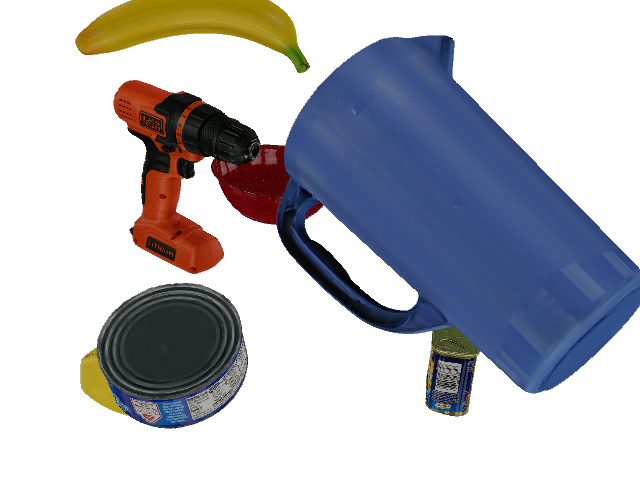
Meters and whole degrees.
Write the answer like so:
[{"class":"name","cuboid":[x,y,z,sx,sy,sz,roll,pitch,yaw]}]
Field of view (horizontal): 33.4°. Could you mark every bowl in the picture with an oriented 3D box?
[{"class":"bowl","cuboid":[-0.054,-0.063,1.298,0.162,0.055,0.162,5,26,-3]}]

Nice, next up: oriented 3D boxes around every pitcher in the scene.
[{"class":"pitcher","cuboid":[0.090,-0.008,0.727,0.144,0.243,0.149,-28,-26,-32]}]

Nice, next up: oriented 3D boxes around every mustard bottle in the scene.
[{"class":"mustard bottle","cuboid":[-0.140,0.102,1.019,0.096,0.058,0.191,10,20,18]}]

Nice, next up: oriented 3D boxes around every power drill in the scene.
[{"class":"power drill","cuboid":[-0.139,-0.062,1.117,0.185,0.188,0.057,26,36,31]}]

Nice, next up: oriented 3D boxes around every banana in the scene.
[{"class":"banana","cuboid":[-0.106,-0.184,0.907,0.198,0.069,0.037,3,-33,-1]}]

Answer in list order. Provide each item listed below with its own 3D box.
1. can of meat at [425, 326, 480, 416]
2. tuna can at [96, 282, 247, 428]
[{"class":"can of meat","cuboid":[0.158,0.152,1.289,0.057,0.084,0.102,8,20,4]},{"class":"tuna can","cuboid":[-0.087,0.068,0.633,0.086,0.086,0.034,0,-44,8]}]
